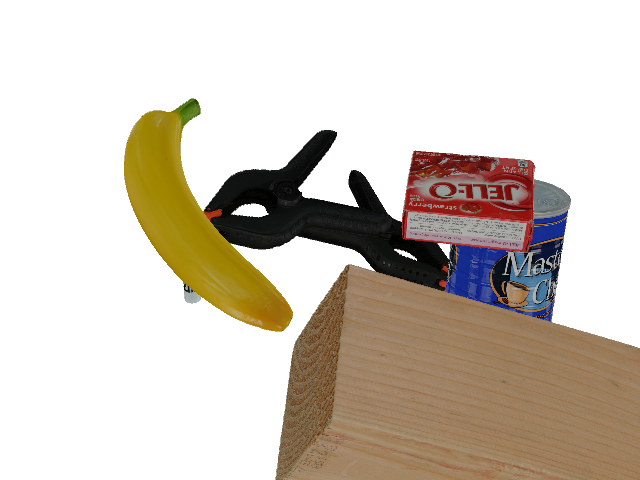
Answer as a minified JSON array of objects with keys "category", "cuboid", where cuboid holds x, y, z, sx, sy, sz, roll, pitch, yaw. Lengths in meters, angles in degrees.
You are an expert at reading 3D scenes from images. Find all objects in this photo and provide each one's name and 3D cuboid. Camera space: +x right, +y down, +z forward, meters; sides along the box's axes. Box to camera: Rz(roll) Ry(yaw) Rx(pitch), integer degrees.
[{"category":"clamp","cuboid":[-0.031,-0.044,0.955,0.171,0.120,0.039,-8,-39,-23]},{"category":"banana","cuboid":[-0.081,-0.020,0.671,0.069,0.198,0.037,-16,-33,-14]},{"category":"wood block","cuboid":[0.091,0.097,0.556,0.206,0.090,0.090,16,-38,-12]},{"category":"gelatin box","cuboid":[0.105,-0.029,0.748,0.089,0.030,0.073,6,39,7]},{"category":"marker","cuboid":[-0.147,0.016,1.196,0.020,0.121,0.020,-1,33,0]},{"category":"clamp","cuboid":[0.061,-0.001,1.247,0.210,0.036,0.164,39,43,26]},{"category":"coffee can","cuboid":[0.169,0.021,0.983,0.103,0.140,0.103,3,21,-1]}]
